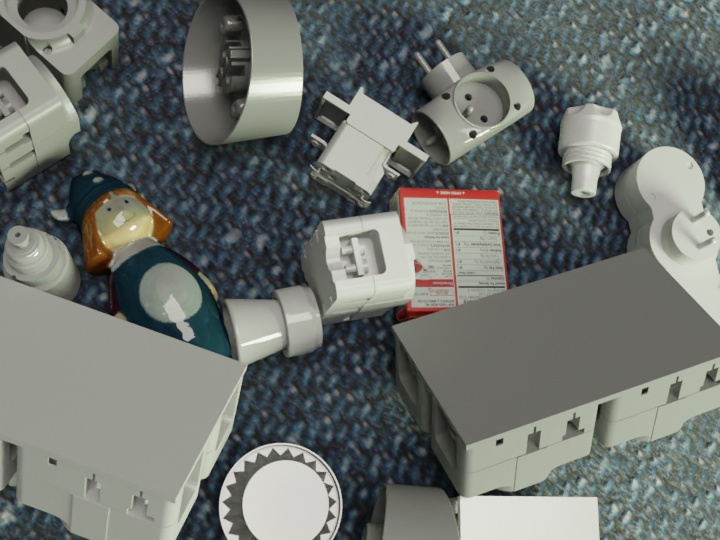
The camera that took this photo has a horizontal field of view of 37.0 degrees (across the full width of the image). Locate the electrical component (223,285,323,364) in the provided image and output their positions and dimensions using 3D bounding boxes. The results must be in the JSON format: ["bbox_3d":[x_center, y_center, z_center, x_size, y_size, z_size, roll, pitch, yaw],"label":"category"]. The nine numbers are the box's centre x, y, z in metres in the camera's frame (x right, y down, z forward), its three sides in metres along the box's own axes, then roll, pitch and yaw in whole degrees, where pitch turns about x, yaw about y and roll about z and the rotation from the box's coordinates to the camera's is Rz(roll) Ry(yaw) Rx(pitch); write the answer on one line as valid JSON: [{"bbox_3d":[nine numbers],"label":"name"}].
[{"bbox_3d":[-0.056,0.035,0.686,0.055,0.045,0.045,-11,78,-15],"label":"electrical component"}]

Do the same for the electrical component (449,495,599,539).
[{"bbox_3d":[0.097,0.217,0.663,0.089,0.061,0.150,3,75,-10],"label":"electrical component"}]

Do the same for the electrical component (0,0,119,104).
[{"bbox_3d":[-0.205,-0.162,0.698,0.089,0.055,0.050,41,72,0],"label":"electrical component"}]

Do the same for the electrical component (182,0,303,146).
[{"bbox_3d":[-0.075,-0.132,0.699,0.064,0.099,0.099,-5,77,-20],"label":"electrical component"}]

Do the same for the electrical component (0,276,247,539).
[{"bbox_3d":[-0.173,0.077,0.607,0.186,0.060,0.105,19,39,4],"label":"electrical component"}]

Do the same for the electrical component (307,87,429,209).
[{"bbox_3d":[0.001,-0.080,0.730,0.081,0.042,0.063,31,75,-3],"label":"electrical component"}]

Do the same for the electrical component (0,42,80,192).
[{"bbox_3d":[-0.211,-0.094,0.662,0.056,0.089,0.050,-36,86,-18],"label":"electrical component"}]

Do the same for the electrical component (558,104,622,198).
[{"bbox_3d":[0.162,-0.083,0.764,0.043,0.043,0.062,12,75,-9],"label":"electrical component"}]

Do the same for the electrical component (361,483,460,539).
[{"bbox_3d":[0.031,0.178,0.642,0.064,0.099,0.099,12,74,-3],"label":"electrical component"}]

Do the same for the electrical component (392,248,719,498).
[{"bbox_3d":[0.127,0.064,0.683,0.186,0.060,0.105,-16,43,-15],"label":"electrical component"}]

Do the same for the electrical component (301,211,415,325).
[{"bbox_3d":[0.000,0.000,0.683,0.056,0.089,0.050,-8,78,-14],"label":"electrical component"}]

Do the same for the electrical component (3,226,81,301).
[{"bbox_3d":[-0.196,-0.004,0.652,0.040,0.078,0.040,0,66,0],"label":"electrical component"}]

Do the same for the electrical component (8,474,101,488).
[{"bbox_3d":[-0.176,0.121,0.639,0.062,0.043,0.043,5,75,-9],"label":"electrical component"}]

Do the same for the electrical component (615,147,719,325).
[{"bbox_3d":[0.224,-0.020,0.745,0.052,0.073,0.138,-7,77,-14],"label":"electrical component"}]

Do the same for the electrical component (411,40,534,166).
[{"bbox_3d":[0.069,-0.125,0.754,0.077,0.044,0.079,-33,85,-18],"label":"electrical component"}]
